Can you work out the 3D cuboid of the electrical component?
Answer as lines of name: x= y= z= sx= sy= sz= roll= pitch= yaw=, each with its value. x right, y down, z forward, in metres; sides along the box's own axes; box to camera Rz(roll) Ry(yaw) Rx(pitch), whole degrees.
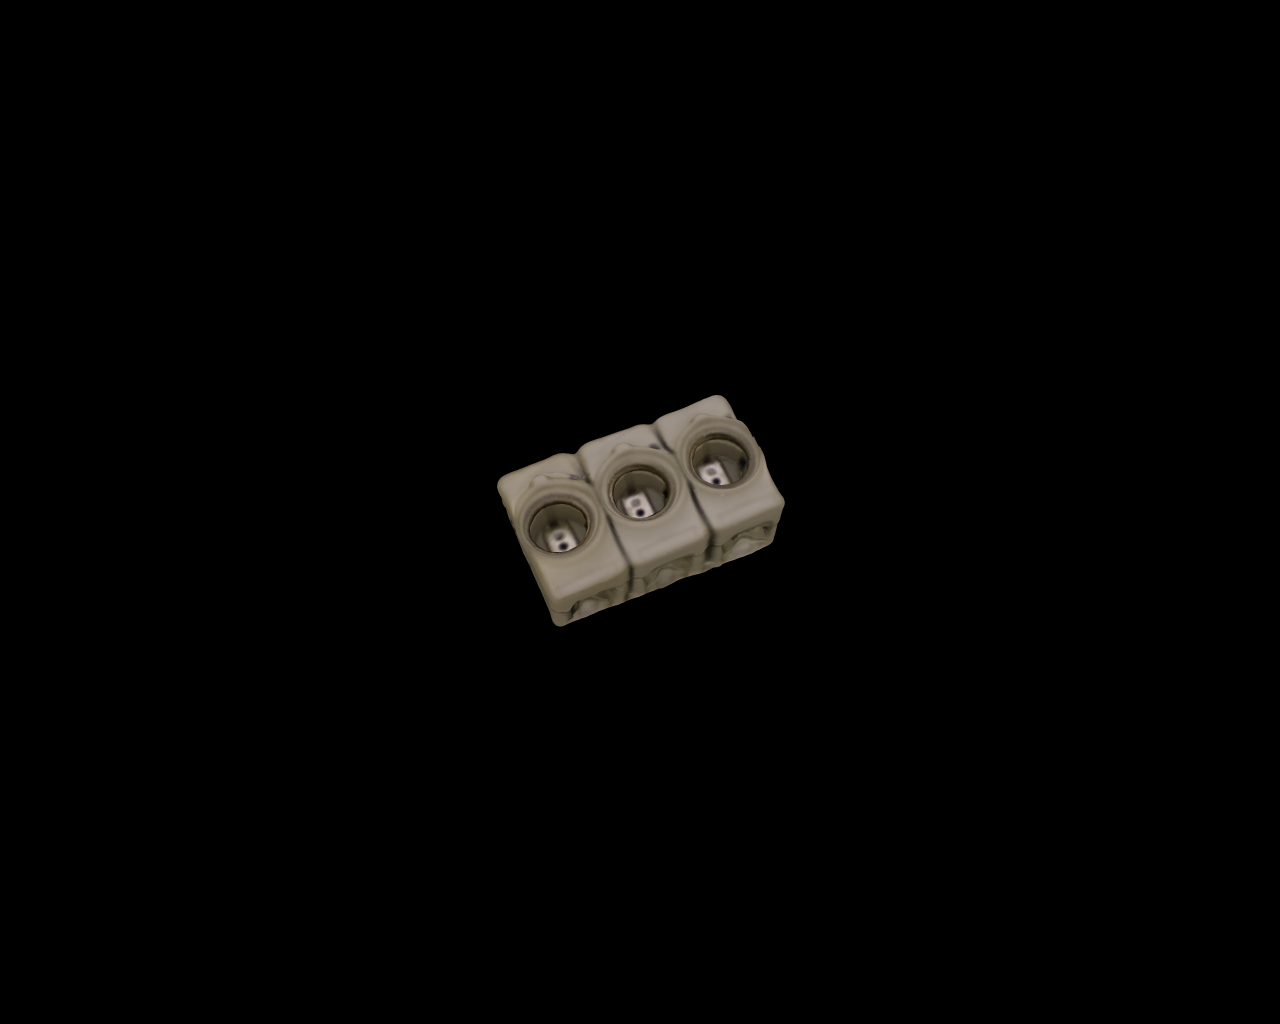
electrical component: x=0.001 y=-0.003 z=0.650 sx=0.150 sy=0.089 sz=0.061 roll=-22 pitch=-25 yaw=-10
